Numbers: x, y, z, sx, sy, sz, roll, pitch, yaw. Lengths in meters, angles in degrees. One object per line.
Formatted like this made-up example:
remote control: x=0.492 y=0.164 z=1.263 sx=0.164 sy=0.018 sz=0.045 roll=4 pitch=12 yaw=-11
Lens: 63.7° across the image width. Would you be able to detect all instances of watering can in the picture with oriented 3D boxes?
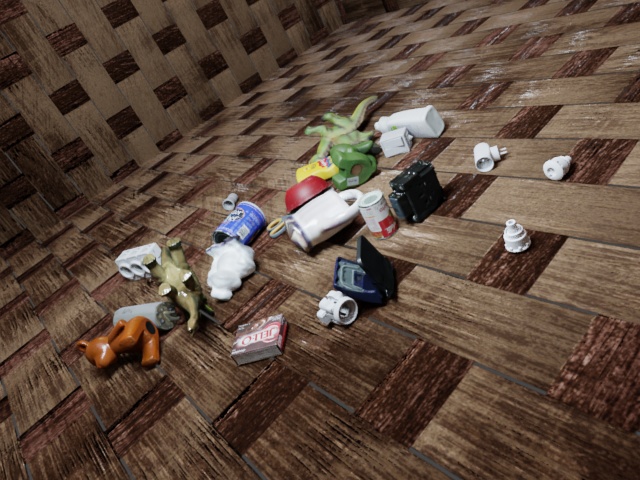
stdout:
watering can: x=0.004 y=-0.070 z=1.396 sx=0.225 sy=0.103 sz=0.350 roll=-33 pitch=16 yaw=-6

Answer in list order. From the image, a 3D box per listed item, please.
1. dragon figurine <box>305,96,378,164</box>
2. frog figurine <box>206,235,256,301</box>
dragon figurine: x=0.104 y=-0.376 z=1.815 sx=0.412 sy=0.120 sz=0.246 roll=-38 pitch=42 yaw=-9
frog figurine: x=-0.236 y=0.085 z=1.376 sx=0.137 sy=0.121 sz=0.162 roll=-15 pitch=66 yaw=8
